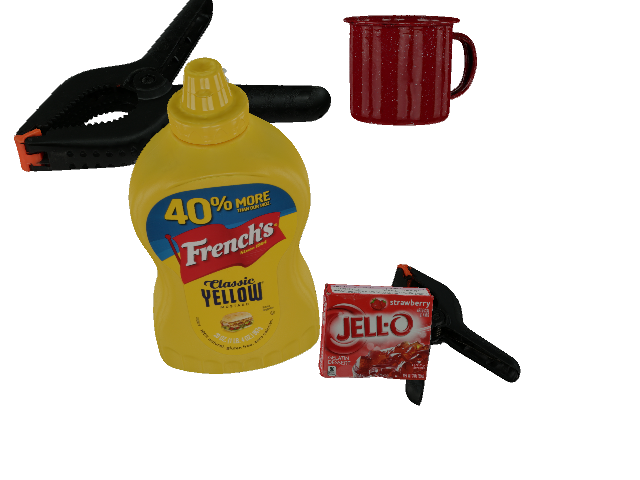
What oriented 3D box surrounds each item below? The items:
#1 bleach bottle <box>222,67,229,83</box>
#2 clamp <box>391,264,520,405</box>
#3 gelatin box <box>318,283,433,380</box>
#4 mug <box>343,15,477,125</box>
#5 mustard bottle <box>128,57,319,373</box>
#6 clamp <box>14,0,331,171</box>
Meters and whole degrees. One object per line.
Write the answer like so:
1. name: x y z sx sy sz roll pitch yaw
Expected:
1. bleach bottle: -0.096 -0.037 0.993 0.067 0.251 0.103 -23 31 -36
2. clamp: 0.125 0.091 1.079 0.120 0.171 0.039 0 -44 -17
3. gelatin box: 0.045 0.075 0.876 0.089 0.073 0.030 3 13 -5
4. mug: 0.075 -0.140 0.868 0.117 0.081 0.093 -8 17 -26
5. mustard bottle: -0.052 -0.012 0.578 0.096 0.192 0.058 -6 40 -3
6. clamp: -0.109 -0.096 0.744 0.209 0.036 0.165 -34 53 -29
